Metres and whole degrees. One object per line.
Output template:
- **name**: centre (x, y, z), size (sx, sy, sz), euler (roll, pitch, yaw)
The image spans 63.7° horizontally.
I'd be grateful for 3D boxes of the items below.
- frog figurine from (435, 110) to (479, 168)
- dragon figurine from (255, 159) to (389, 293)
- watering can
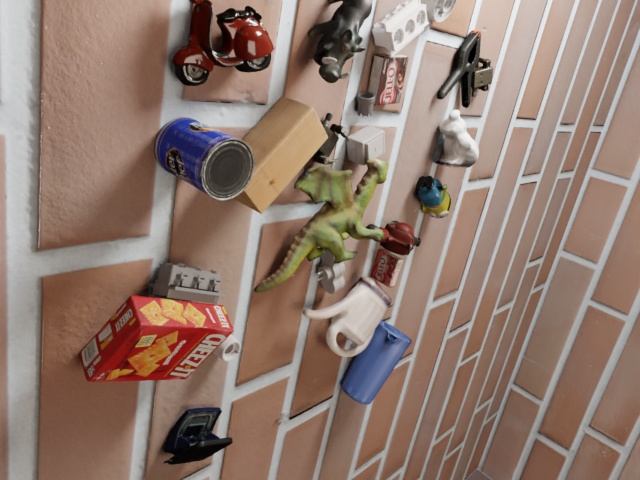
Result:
- **frog figurine**: centre (0.395, -0.288, 1.468), size (0.139, 0.123, 0.158), euler (-48, 146, -75)
- **dragon figurine**: centre (0.004, -0.058, 1.156), size (0.413, 0.124, 0.238), euler (-30, 124, -18)
- **watering can**: centre (0.086, 0.195, 1.393), size (0.226, 0.105, 0.341), euler (-54, 142, -13)
